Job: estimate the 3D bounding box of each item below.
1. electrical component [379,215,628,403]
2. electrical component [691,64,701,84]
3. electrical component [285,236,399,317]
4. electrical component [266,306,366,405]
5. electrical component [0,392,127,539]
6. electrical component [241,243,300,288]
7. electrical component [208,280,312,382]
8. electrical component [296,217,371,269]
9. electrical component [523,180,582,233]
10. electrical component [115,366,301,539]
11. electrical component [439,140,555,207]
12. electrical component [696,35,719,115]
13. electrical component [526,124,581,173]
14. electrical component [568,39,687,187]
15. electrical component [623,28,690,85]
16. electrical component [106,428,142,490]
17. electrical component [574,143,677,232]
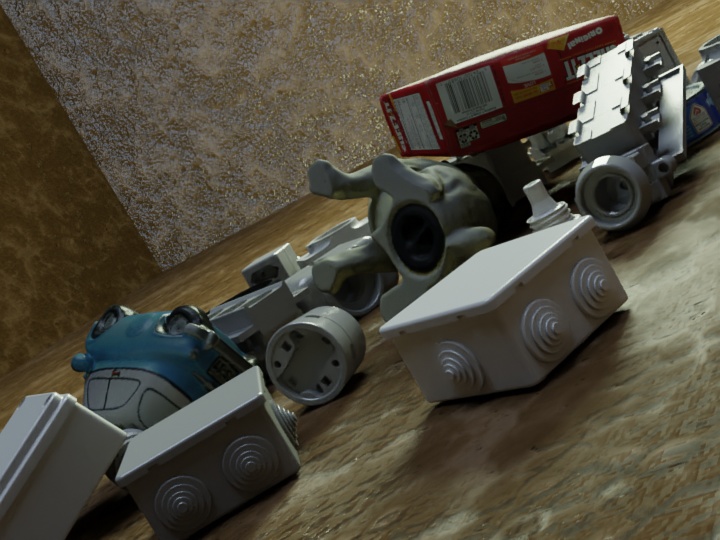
[{"bbox_3d":[0.073,0.022,0.539,0.100,0.048,0.100,-35,9,-35],"label":"electrical component"},{"bbox_3d":[0.298,-0.157,0.883,0.043,0.043,0.062,-25,8,34],"label":"electrical component"},{"bbox_3d":[-0.018,0.014,0.914,0.095,0.053,0.059,-34,9,-28],"label":"electrical component"},{"bbox_3d":[-0.027,0.053,0.696,0.055,0.055,0.047,-27,5,24],"label":"electrical component"},{"bbox_3d":[-0.214,0.139,0.701,0.109,0.056,0.108,-16,41,61],"label":"electrical component"},{"bbox_3d":[-0.076,0.008,1.128,0.047,0.065,0.077,-26,8,26],"label":"electrical component"},{"bbox_3d":[-0.093,0.058,0.879,0.079,0.063,0.121,-36,9,-37],"label":"electrical component"},{"bbox_3d":[-0.014,-0.016,1.092,0.089,0.055,0.050,-32,8,-14],"label":"electrical component"},{"bbox_3d":[0.115,-0.024,0.632,0.035,0.061,0.035,-29,7,4],"label":"electrical component"},{"bbox_3d":[-0.082,0.102,0.599,0.100,0.048,0.100,-30,8,-3],"label":"electrical component"},{"bbox_3d":[0.123,-0.093,1.045,0.079,0.063,0.121,-32,8,-18],"label":"electrical component"},{"bbox_3d":[0.324,-0.164,0.758,0.150,0.061,0.089,-25,9,35],"label":"electrical component"},{"bbox_3d":[0.188,-0.135,1.074,0.042,0.063,0.081,-31,8,0],"label":"electrical component"},{"bbox_3d":[0.187,-0.107,0.762,0.079,0.063,0.121,-25,27,32],"label":"electrical component"},{"bbox_3d":[0.241,-0.164,0.935,0.062,0.096,0.061,-30,7,-4],"label":"electrical component"},{"bbox_3d":[-0.148,0.128,0.718,0.040,0.040,0.078,-33,8,-20],"label":"electrical component"},{"bbox_3d":[0.166,-0.052,0.687,0.066,0.048,0.055,-25,2,31],"label":"electrical component"}]
